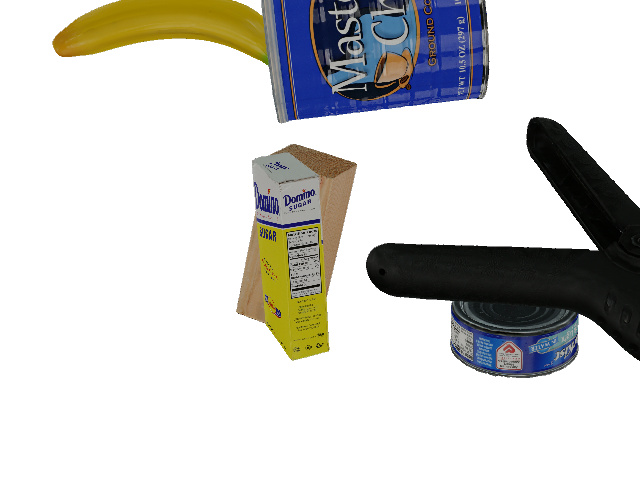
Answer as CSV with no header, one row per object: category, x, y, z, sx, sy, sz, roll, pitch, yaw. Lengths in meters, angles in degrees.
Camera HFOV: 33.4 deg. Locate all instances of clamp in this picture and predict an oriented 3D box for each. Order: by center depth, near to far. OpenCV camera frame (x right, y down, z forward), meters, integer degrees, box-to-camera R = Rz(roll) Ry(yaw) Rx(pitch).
clamp,0.138,0.017,0.500,0.164,0.036,0.210,-32,49,-33

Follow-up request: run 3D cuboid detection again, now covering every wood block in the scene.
wood block,-0.031,-0.003,1.318,0.090,0.206,0.090,19,22,16

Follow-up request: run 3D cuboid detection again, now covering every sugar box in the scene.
sugar box,-0.029,0.014,1.007,0.048,0.176,0.093,-13,21,-16

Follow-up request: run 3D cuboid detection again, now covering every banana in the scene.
banana,-0.122,-0.178,0.898,0.198,0.069,0.037,5,-34,-1

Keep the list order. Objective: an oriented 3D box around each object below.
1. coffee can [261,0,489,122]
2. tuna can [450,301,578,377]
coffee can,0.035,-0.138,0.719,0.140,0.103,0.103,-7,0,1
tuna can,0.130,0.056,0.717,0.086,0.034,0.086,-3,24,1
